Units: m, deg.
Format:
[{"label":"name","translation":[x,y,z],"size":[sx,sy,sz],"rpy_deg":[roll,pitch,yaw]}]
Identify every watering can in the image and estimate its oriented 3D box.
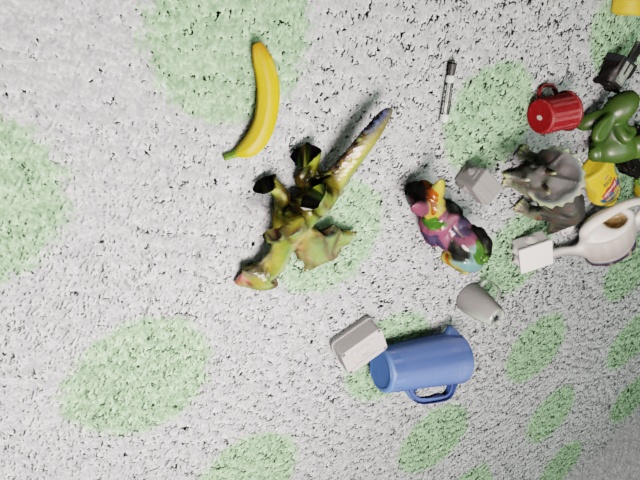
[{"label":"watering can","translation":[0.778,0.004,1.464],"size":[0.346,0.106,0.220],"rpy_deg":[-33,138,10]}]

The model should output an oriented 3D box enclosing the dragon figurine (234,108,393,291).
[{"label":"dragon figurine","translation":[0.003,-0.048,0.963],"size":[0.412,0.124,0.238],"rpy_deg":[-38,146,-8]}]
